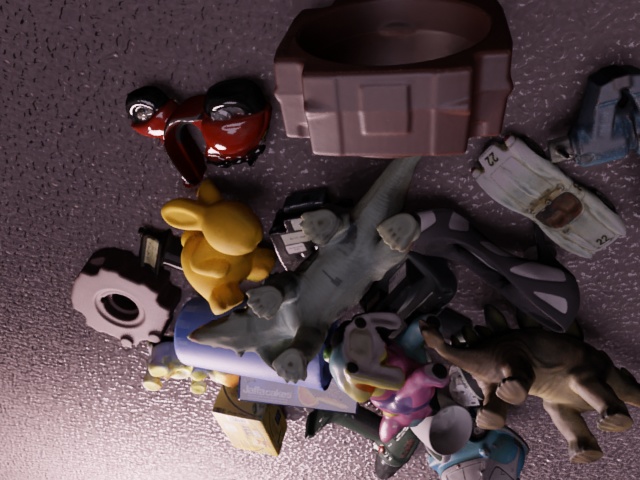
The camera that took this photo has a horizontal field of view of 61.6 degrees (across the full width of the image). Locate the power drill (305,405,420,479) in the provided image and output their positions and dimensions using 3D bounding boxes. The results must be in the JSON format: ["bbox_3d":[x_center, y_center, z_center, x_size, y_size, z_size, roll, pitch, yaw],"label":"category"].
[{"bbox_3d":[0.079,0.355,0.987,0.207,0.086,0.231,24,127,-2],"label":"power drill"}]

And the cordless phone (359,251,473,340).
[{"bbox_3d":[0.164,0.092,0.774,0.184,0.089,0.146,21,129,-19],"label":"cordless phone"}]

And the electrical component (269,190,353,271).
[{"bbox_3d":[-0.002,-0.002,0.735,0.115,0.058,0.134,-8,125,15],"label":"electrical component"}]

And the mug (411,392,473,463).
[{"bbox_3d":[0.182,0.292,0.863,0.081,0.107,0.109,-15,105,-18],"label":"mug"}]

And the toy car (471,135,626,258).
[{"bbox_3d":[0.272,-0.050,0.639,0.201,0.056,0.073,32,128,-14],"label":"toy car"}]

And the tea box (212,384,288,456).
[{"bbox_3d":[-0.126,0.331,0.995,0.098,0.068,0.169,7,141,13],"label":"tea box"}]

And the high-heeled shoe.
[{"bbox_3d":[0.185,0.041,0.662,0.249,0.145,0.086,0,154,6],"label":"high-heeled shoe"}]

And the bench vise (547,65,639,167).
[{"bbox_3d":[0.363,-0.068,0.558,0.224,0.129,0.240,-17,109,10],"label":"bench vise"}]

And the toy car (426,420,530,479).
[{"bbox_3d":[0.250,0.364,0.857,0.162,0.103,0.109,-31,114,28],"label":"toy car"}]

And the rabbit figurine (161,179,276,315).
[{"bbox_3d":[-0.125,-0.005,0.716,0.162,0.122,0.173,53,152,5],"label":"rabbit figurine"}]

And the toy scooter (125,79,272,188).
[{"bbox_3d":[-0.139,-0.123,0.659,0.184,0.075,0.135,1,127,15],"label":"toy scooter"}]

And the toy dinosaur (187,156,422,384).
[{"bbox_3d":[0.019,0.030,0.635,0.405,0.192,0.131,-44,89,10],"label":"toy dinosaur"}]

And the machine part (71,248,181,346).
[{"bbox_3d":[-0.320,0.097,0.883,0.179,0.056,0.179,6,127,8],"label":"machine part"}]

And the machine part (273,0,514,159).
[{"bbox_3d":[0.069,-0.159,0.504,0.201,0.201,0.087,1,132,11],"label":"machine part"}]

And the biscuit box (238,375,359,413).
[{"bbox_3d":[-0.033,0.239,0.898,0.203,0.059,0.062,5,98,5],"label":"biscuit box"}]

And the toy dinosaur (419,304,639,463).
[{"bbox_3d":[0.325,0.176,0.711,0.471,0.199,0.105,23,127,-16],"label":"toy dinosaur"}]

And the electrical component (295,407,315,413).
[{"bbox_3d":[-0.041,0.264,0.966,0.102,0.045,0.078,40,97,-22],"label":"electrical component"}]

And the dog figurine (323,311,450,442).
[{"bbox_3d":[0.089,0.202,0.750,0.192,0.108,0.219,3,138,-10],"label":"dog figurine"}]

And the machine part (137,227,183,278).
[{"bbox_3d":[-0.212,0.030,0.820,0.139,0.039,0.084,17,121,1],"label":"machine part"}]

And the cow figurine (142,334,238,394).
[{"bbox_3d":[-0.218,0.212,0.939,0.167,0.098,0.068,10,127,-20],"label":"cow figurine"}]
